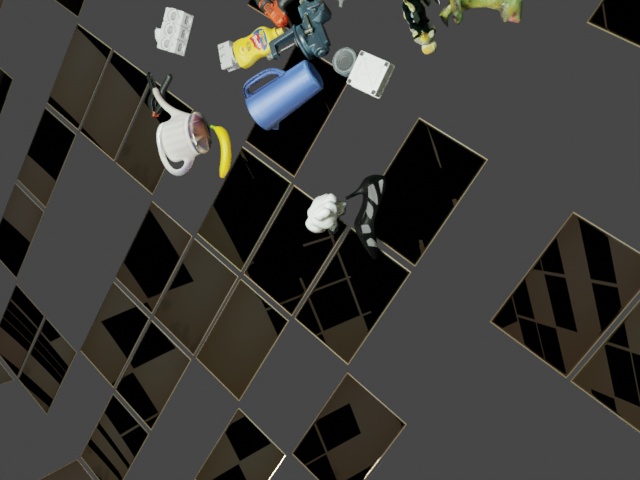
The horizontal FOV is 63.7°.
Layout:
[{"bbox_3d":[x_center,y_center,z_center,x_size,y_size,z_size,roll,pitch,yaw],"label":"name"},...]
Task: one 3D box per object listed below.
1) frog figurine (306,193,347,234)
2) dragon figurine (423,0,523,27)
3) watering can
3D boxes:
[{"bbox_3d":[0.005,-0.081,1.602,0.124,0.135,0.160,50,22,16],"label":"frog figurine"},{"bbox_3d":[0.398,-0.739,1.418,0.412,0.241,0.122,54,13,7],"label":"dragon figurine"},{"bbox_3d":[-0.513,-0.411,1.877,0.223,0.348,0.104,-11,-2,26],"label":"watering can"}]
